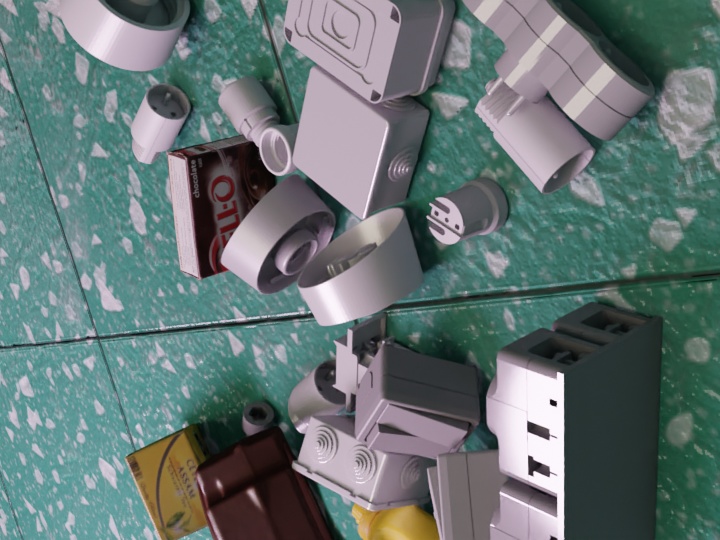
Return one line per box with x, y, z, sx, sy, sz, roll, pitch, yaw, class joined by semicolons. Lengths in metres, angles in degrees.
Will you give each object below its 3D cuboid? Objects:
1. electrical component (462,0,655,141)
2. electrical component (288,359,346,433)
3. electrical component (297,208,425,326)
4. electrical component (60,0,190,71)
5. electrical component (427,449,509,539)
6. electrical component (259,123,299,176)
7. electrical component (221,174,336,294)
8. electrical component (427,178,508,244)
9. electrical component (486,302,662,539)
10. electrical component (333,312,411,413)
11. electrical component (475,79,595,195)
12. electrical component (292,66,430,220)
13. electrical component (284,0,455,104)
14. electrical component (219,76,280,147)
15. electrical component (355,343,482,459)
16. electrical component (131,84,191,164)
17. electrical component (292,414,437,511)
0.109;-0.129;0.663;0.138;0.052;0.073;52;120;19;electrical component
-0.039;0.117;0.971;0.043;0.043;0.081;59;140;12;electrical component
0.000;0.000;0.832;0.099;0.099;0.064;-12;104;51;electrical component
-0.202;-0.237;0.949;0.108;0.108;0.060;57;134;13;electrical component
0.084;0.188;0.802;0.061;0.061;0.096;79;-172;-62;electrical component
-0.053;-0.102;0.882;0.040;0.046;0.040;23;123;41;electrical component
-0.070;-0.030;0.899;0.064;0.099;0.099;42;135;21;electrical component
0.076;-0.041;0.763;0.040;0.046;0.040;24;124;41;electrical component
0.143;0.126;0.715;0.060;0.105;0.186;17;119;44;electrical component
0.014;0.082;0.894;0.064;0.042;0.081;25;126;38;electrical component
0.110;-0.093;0.700;0.081;0.043;0.043;53;139;18;electrical component
0.000;-0.101;0.819;0.100;0.048;0.099;41;134;30;electrical component
0.006;-0.179;0.770;0.113;0.057;0.078;40;134;30;electrical component
-0.088;-0.128;0.915;0.078;0.040;0.040;56;140;14;electrical component
0.050;0.107;0.827;0.061;0.096;0.061;118;161;-44;electrical component
-0.197;-0.137;1.035;0.043;0.043;0.081;57;140;14;electrical component
0.008;0.155;0.888;0.100;0.100;0.048;21;96;35;electrical component
